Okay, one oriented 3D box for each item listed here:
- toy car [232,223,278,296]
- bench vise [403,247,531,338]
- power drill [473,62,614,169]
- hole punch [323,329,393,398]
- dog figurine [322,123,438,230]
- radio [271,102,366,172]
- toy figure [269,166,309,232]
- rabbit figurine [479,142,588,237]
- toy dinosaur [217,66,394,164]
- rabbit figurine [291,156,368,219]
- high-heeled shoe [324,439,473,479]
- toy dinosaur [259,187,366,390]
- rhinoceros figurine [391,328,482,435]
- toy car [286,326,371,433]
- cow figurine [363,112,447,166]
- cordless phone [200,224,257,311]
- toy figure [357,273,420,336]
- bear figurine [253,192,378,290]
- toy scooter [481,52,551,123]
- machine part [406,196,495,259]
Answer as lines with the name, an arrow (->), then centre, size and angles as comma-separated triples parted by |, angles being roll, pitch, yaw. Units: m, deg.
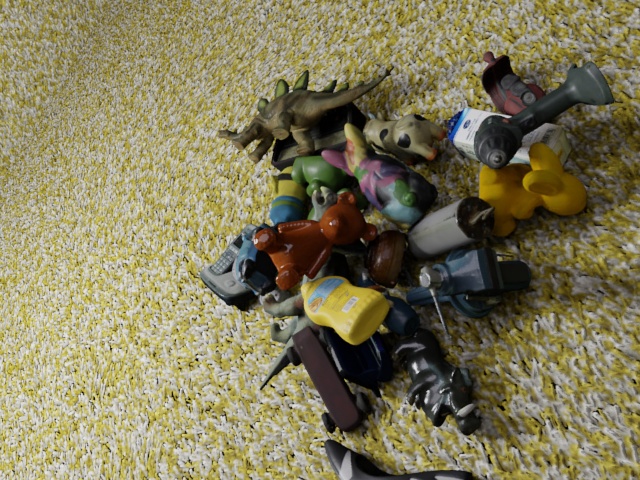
toy car -> -0.138, 0.052, 1.170 | 0.103, 0.109, 0.162 | -24, 35, 41
bench vise -> 0.220, 0.078, 0.894 | 0.240, 0.223, 0.129 | -28, 78, 55
power drill -> 0.337, -0.184, 0.835 | 0.207, 0.086, 0.232 | -37, 8, 16
hole punch -> 0.083, 0.195, 0.963 | 0.092, 0.115, 0.142 | -41, 46, 11
dog figurine -> 0.109, -0.127, 1.044 | 0.108, 0.219, 0.191 | -51, 4, 11
radio -> -0.002, -0.240, 1.287 | 0.230, 0.073, 0.131 | -10, 60, 32
toy figure -> -0.069, -0.089, 1.253 | 0.089, 0.082, 0.180 | -5, 55, 15
rabbit figurine -> 0.361, -0.089, 0.909 | 0.173, 0.162, 0.122 | 9, 59, 21
toy dinosaur -> -0.052, -0.295, 1.241 | 0.472, 0.105, 0.198 | -3, 60, 31
rabbit figurine -> 0.026, -0.093, 1.183 | 0.159, 0.121, 0.170 | 5, 89, 35
high-heeled shoe -> 0.120, 0.365, 0.873 | 0.249, 0.086, 0.145 | 35, 86, 38
toy dinosaur -> -0.004, 0.105, 1.079 | 0.192, 0.131, 0.404 | 3, 80, 20
rhinoceros figurine -> 0.196, 0.237, 0.895 | 0.112, 0.073, 0.190 | -31, 49, 6
toy car -> 0.014, 0.255, 0.993 | 0.089, 0.053, 0.202 | -34, 71, 5
cow figurine -> 0.159, -0.215, 1.117 | 0.085, 0.127, 0.195 | -59, 17, -7
cordless phone -> -0.179, 0.058, 1.254 | 0.147, 0.088, 0.184 | 31, 82, 42
toy figure -> 0.111, 0.112, 0.959 | 0.058, 0.064, 0.155 | -23, 36, -26
bear figurine -> -0.001, -0.003, 0.976 | 0.196, 0.132, 0.120 | -29, 85, 9
toy scooter -> 0.358, -0.286, 1.009 | 0.075, 0.135, 0.184 | -39, 51, 11
machine part -> 0.225, -0.018, 0.947 | 0.243, 0.079, 0.079 | 145, 141, -65
